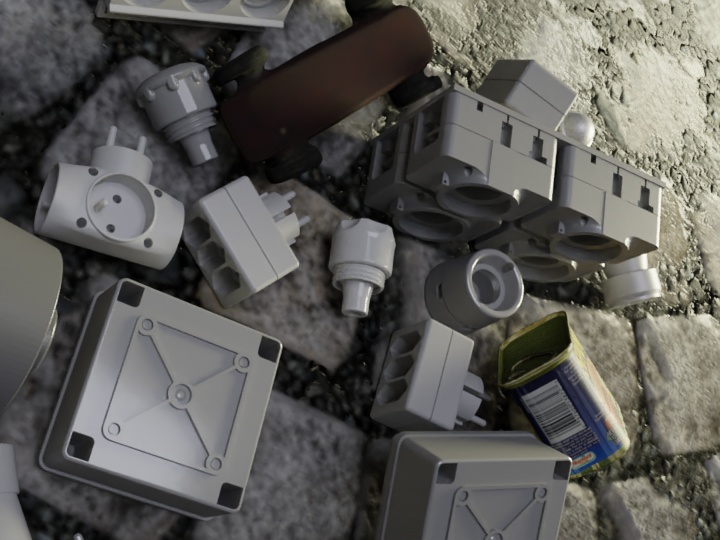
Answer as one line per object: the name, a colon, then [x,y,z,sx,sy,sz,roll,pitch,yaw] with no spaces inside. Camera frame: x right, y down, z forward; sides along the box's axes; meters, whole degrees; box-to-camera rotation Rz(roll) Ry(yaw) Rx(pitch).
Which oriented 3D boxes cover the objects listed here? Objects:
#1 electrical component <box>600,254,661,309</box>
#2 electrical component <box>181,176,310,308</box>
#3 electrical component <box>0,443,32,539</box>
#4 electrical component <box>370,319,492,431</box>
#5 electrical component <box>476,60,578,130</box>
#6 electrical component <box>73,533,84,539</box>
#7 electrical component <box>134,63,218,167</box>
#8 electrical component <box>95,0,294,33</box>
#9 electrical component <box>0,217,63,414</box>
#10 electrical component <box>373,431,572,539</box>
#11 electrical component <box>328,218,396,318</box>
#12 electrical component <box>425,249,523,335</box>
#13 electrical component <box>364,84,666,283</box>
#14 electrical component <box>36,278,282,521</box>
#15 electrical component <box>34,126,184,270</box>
electrical component: [0.209,-0.001,0.844,0.045,0.045,0.055,-8,80,-33]
electrical component: [-0.065,-0.025,0.682,0.077,0.047,0.065,-33,94,-34]
electrical component: [-0.195,0.123,0.562,0.044,0.044,0.065,-3,72,-32]
electrical component: [0.057,0.081,0.725,0.077,0.047,0.065,28,63,-22]
electrical component: [0.114,-0.115,0.813,0.047,0.066,0.076,33,90,-20]
electrical component: [-0.144,0.181,0.573,0.077,0.043,0.079,-23,88,-34]
electrical component: [-0.110,-0.096,0.679,0.048,0.048,0.062,-28,97,-34]
electrical component: [-0.106,-0.199,0.698,0.121,0.078,0.063,-2,55,-32]
electrical component: [-0.193,0.027,0.555,0.060,0.108,0.108,26,63,-30]
electrical component: [0.069,0.160,0.679,0.109,0.056,0.108,5,99,-30]
electrical component: [0.000,0.000,0.717,0.043,0.043,0.062,17,68,-26]
electrical component: [0.082,0.015,0.760,0.055,0.047,0.055,10,71,-29]
electrical component: [0.109,-0.050,0.761,0.186,0.105,0.060,20,66,-25]
electrical component: [-0.113,0.076,0.617,0.109,0.056,0.108,24,64,-23]
electrical component: [-0.145,-0.048,0.641,0.077,0.044,0.079,18,67,-26]
